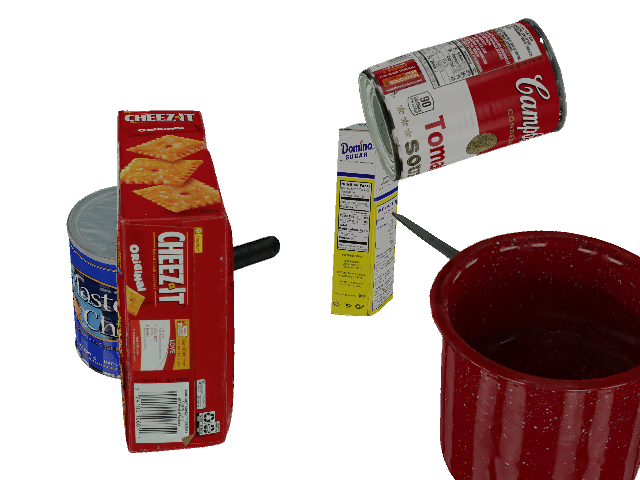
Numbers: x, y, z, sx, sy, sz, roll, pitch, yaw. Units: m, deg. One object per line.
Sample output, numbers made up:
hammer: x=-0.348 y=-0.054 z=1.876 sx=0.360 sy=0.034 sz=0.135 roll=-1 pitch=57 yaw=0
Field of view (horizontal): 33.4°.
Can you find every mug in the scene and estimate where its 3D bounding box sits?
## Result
mug: x=0.100 y=0.057 z=0.417 sx=0.117 sy=0.081 sz=0.093 roll=7 pitch=37 yaw=14

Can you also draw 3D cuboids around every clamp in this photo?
clamp: x=-0.127 y=0.029 z=1.213 sx=0.120 sy=0.039 sz=0.171 roll=0 pitch=30 yaw=31

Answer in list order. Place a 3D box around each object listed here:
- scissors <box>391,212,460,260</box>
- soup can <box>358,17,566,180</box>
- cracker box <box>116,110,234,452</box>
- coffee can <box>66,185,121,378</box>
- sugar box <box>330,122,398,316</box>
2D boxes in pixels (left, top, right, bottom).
scissors: x=0.139 y=0.023 z=0.826 sx=0.096 sy=0.016 sz=0.202 roll=-5 pitch=32 yaw=-22
soup can: x=0.080 y=-0.081 z=0.614 sx=0.102 sy=0.068 sz=0.068 roll=-18 pitch=1 yaw=-4
cracker box: x=-0.103 y=0.017 z=0.738 sx=0.072 sy=0.164 sz=0.214 roll=-2 pitch=24 yaw=-9
coffee can: x=-0.167 y=0.037 z=0.940 sx=0.102 sy=0.140 sz=0.103 roll=4 pitch=39 yaw=-3
sugar box: x=0.044 y=-0.022 z=1.020 sx=0.048 sy=0.176 sz=0.093 roll=3 pitch=10 yaw=17
